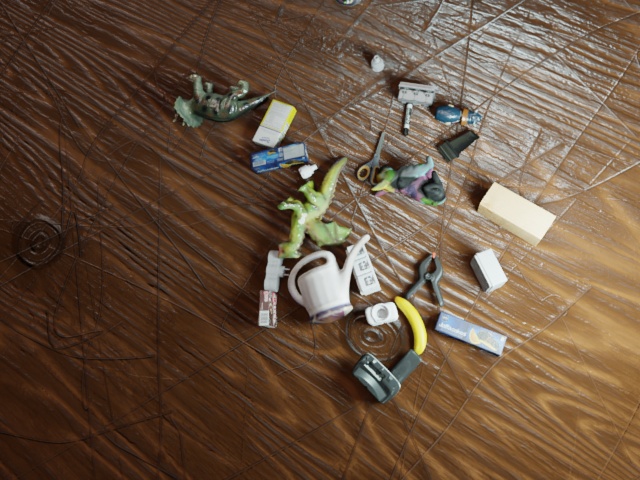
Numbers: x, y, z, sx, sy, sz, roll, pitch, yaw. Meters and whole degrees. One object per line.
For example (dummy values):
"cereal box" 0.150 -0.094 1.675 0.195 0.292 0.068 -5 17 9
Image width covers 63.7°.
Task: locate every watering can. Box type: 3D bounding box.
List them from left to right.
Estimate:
"watering can" 0.039 0.132 1.597 0.343 0.104 0.227 -27 74 33

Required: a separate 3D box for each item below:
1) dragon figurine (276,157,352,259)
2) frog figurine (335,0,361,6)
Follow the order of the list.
"dragon figurine" 0.005 -0.087 1.732 0.414 0.121 0.243 -38 87 -16
"frog figurine" 0.117 -0.980 1.996 0.137 0.120 0.163 1 38 20
